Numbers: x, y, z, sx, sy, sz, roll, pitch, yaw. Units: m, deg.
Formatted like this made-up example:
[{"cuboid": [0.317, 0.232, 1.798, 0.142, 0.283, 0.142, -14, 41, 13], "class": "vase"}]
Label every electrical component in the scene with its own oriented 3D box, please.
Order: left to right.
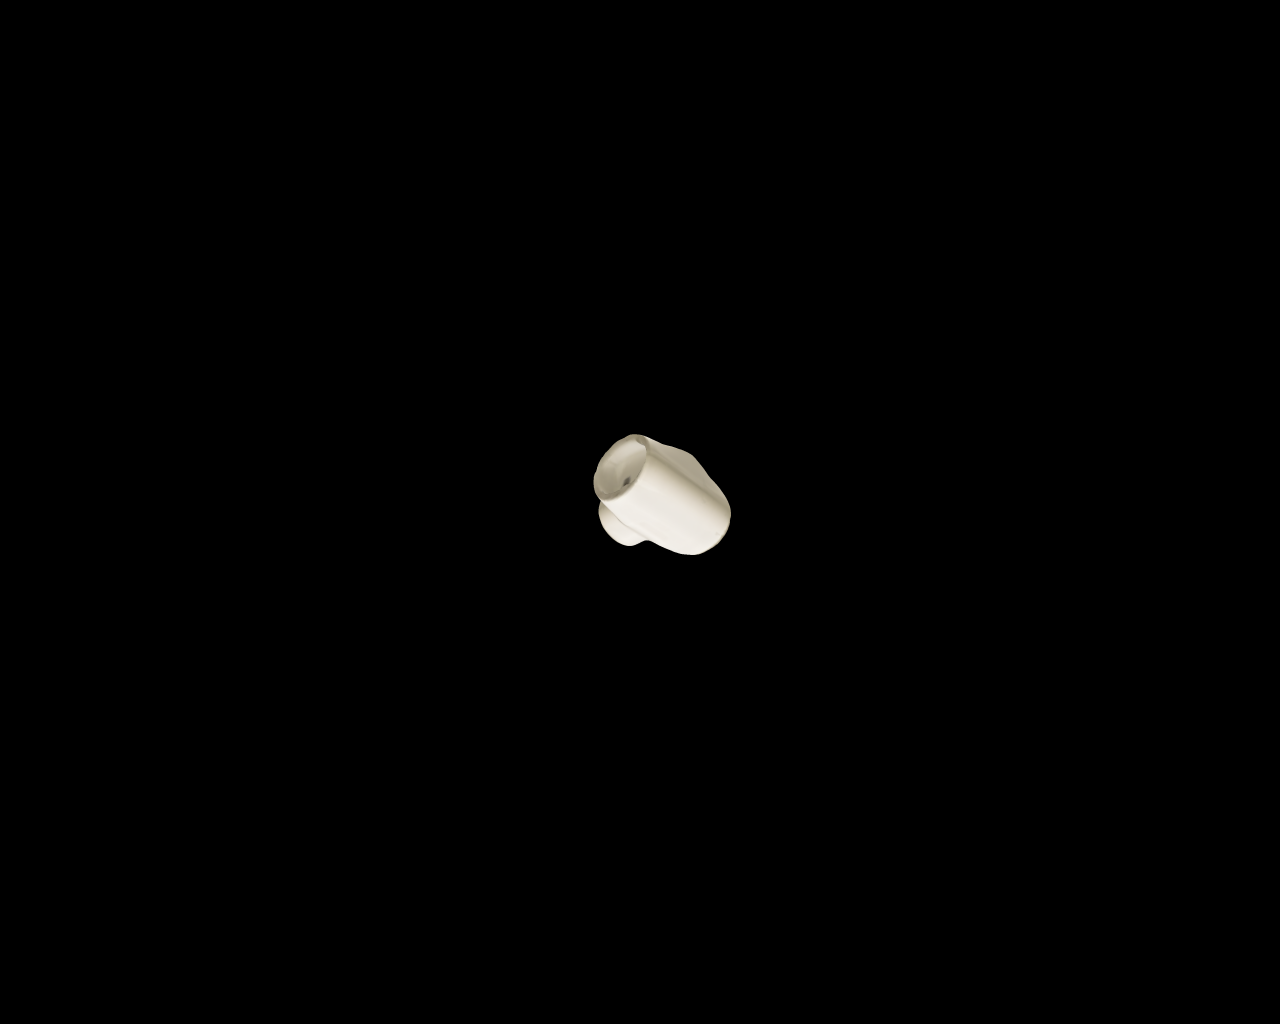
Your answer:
[{"cuboid": [0.001, -0.003, 0.650, 0.079, 0.043, 0.077, -27, -44, 33], "class": "electrical component"}]
